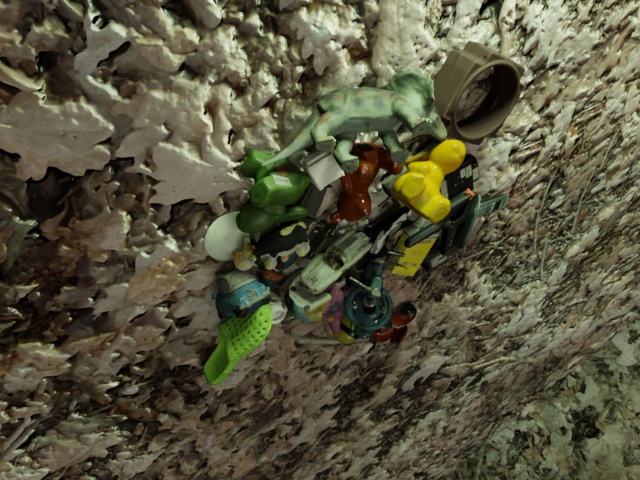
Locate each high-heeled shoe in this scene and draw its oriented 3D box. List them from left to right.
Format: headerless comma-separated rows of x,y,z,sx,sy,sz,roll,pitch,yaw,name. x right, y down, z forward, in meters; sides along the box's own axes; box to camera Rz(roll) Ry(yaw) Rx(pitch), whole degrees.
0.173,-0.064,1.341,0.145,0.086,0.248,15,97,-4,high-heeled shoe

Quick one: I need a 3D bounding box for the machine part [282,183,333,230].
-0.028,-0.077,1.191,0.084,0.039,0.138,14,118,-35,machine part

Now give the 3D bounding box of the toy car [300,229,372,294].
0.039,0.049,1.277,0.202,0.074,0.056,-41,162,-21,toy car

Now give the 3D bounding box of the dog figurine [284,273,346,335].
-0.001,0.173,1.364,0.191,0.109,0.219,-40,146,-30,dog figurine

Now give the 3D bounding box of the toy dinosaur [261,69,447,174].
0.077,-0.239,1.053,0.405,0.192,0.131,-6,141,-11,toy dinosaur

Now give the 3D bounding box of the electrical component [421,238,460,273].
0.339,0.033,1.528,0.119,0.048,0.074,-35,138,-5,electrical component

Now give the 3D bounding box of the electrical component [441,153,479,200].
0.338,-0.159,1.356,0.134,0.058,0.114,-29,139,-10,electrical component

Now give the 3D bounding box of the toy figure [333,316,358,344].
0.107,0.210,1.490,0.180,0.089,0.082,-41,131,6,toy figure

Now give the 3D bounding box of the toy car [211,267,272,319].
-0.182,0.112,1.191,0.109,0.162,0.103,-27,95,-26,toy car

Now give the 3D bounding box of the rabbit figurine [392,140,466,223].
0.244,-0.138,1.153,0.122,0.162,0.173,36,97,-10,rabbit figurine

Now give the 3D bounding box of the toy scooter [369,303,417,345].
0.211,0.270,1.627,0.184,0.075,0.135,-15,134,-30,toy scooter

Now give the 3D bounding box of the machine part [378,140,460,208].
0.232,-0.157,1.272,0.243,0.079,0.079,-41,138,0,machine part

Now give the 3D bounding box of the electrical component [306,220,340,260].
-0.003,-0.003,1.270,0.102,0.045,0.078,-56,163,21,electrical component

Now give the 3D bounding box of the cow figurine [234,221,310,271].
-0.106,0.014,1.147,0.167,0.068,0.098,-22,159,-12,cow figurine

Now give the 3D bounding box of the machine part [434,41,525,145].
0.348,-0.322,1.203,0.201,0.087,0.201,7,119,-38,machine part

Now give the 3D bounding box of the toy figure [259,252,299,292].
-0.095,0.056,1.242,0.154,0.058,0.064,-53,155,12,toy figure

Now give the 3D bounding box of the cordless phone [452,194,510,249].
0.442,-0.064,1.493,0.184,0.089,0.146,-15,133,-29,cordless phone

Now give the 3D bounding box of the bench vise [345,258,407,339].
0.132,0.129,1.340,0.240,0.129,0.223,88,24,-74,bench vise

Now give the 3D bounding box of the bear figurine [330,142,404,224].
0.093,-0.109,1.182,0.120,0.132,0.195,-12,125,-28,bear figurine

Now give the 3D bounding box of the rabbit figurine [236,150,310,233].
-0.106,-0.084,1.098,0.159,0.121,0.170,-3,143,-42,rabbit figurine
